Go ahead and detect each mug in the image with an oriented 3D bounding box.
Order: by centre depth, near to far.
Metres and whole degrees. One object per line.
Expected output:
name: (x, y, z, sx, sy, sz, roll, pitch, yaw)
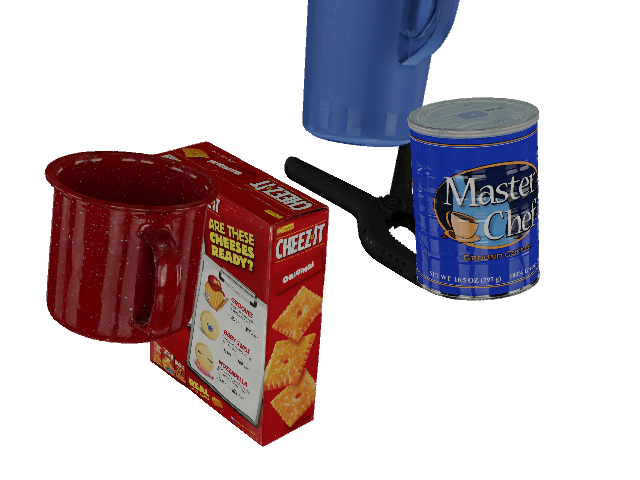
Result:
mug: (-0.100, 0.008, 0.574, 0.093, 0.081, 0.117, -3, 24, -30)

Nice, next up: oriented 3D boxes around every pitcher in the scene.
pitcher: (0.054, -0.209, 0.952, 0.145, 0.243, 0.149, 8, 15, 7)

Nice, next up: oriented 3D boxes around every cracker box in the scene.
cracker box: (-0.074, 0.043, 0.917, 0.071, 0.214, 0.164, -21, 37, -39)

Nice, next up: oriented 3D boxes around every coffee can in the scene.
coffee can: (0.125, -0.036, 0.864, 0.103, 0.140, 0.103, -4, 20, 1)

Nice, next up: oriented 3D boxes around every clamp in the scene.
clamp: (0.062, -0.033, 1.157, 0.164, 0.210, 0.036, -10, -36, -19)
